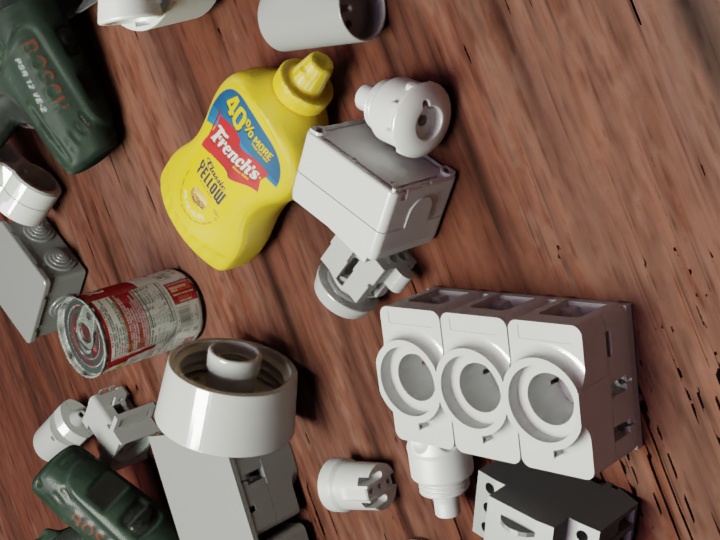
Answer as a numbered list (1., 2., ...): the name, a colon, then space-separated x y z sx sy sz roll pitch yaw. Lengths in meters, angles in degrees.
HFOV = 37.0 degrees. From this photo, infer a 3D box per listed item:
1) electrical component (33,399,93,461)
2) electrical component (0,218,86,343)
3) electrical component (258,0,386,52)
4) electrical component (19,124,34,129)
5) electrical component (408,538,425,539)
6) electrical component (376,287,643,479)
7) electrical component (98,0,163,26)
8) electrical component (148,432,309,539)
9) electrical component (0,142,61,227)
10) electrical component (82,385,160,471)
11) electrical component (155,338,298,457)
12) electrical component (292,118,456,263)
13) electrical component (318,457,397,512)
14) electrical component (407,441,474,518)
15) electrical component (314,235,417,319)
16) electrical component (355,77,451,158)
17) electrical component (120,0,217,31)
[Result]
1. electrical component: -0.294 0.160 1.082 0.081 0.043 0.043 -40 75 45
2. electrical component: -0.315 0.007 1.045 0.099 0.048 0.099 47 132 23
3. electrical component: -0.028 -0.184 0.694 0.077 0.043 0.079 5 107 44
4. electrical component: -0.294 -0.166 0.971 0.044 0.044 0.065 53 129 18
5. electrical component: 0.030 0.222 0.768 0.045 0.055 0.045 17 115 41
6. electrical component: 0.086 0.065 0.652 0.150 0.062 0.089 4 107 44
7. electrical component: -0.161 -0.197 0.731 0.045 0.045 0.055 2 105 45
8. electrical component: -0.096 0.213 0.888 0.105 0.060 0.186 -14 94 47
9. electrical component: -0.356 -0.085 1.008 0.138 0.052 0.073 37 109 -5
10. electrical component: -0.227 0.147 1.012 0.063 0.042 0.081 50 133 25
11. electrical component: -0.099 0.088 0.818 0.108 0.108 0.060 26 115 37
12. electrical component: 0.002 -0.055 0.695 0.096 0.062 0.061 39 128 30
13. electrical component: -0.002 0.158 0.791 0.046 0.040 0.040 -7 99 40
14. electrical component: 0.055 0.135 0.722 0.043 0.043 0.062 4 108 44
15. electrical component: 0.000 0.000 0.730 0.066 0.048 0.055 51 126 20
16. electrical component: 0.023 -0.100 0.673 0.062 0.048 0.048 30 124 43
17. electrical component: -0.142 -0.231 0.780 0.108 0.060 0.108 17 116 40
